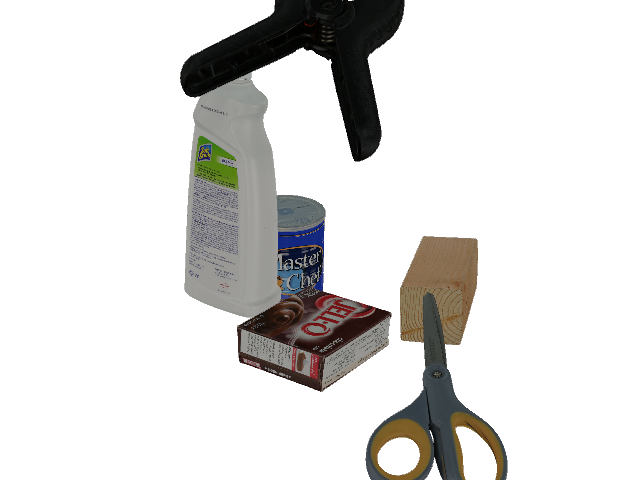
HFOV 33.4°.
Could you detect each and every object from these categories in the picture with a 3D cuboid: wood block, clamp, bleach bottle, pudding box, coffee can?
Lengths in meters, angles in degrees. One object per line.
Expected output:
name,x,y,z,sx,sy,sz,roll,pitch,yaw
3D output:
wood block,0.183,0.072,1.622,0.091,0.090,0.206,3,22,14
clamp,0.010,-0.121,0.637,0.120,0.171,0.039,32,-28,7
bleach bottle,-0.083,-0.055,1.062,0.103,0.251,0.068,17,26,27
pudding box,-0.004,0.083,0.925,0.090,0.039,0.113,15,26,30
coffee can,-0.046,0.024,1.392,0.103,0.140,0.103,1,26,-1

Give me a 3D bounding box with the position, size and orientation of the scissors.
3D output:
scissors,0.062,0.102,0.717,0.096,0.016,0.202,-8,35,-11
